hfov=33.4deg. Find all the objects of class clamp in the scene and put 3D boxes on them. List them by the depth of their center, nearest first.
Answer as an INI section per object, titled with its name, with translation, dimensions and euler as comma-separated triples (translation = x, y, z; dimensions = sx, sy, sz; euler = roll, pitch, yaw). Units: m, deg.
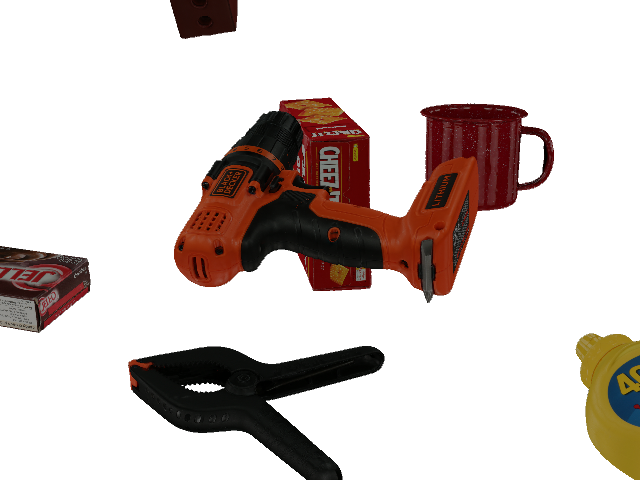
[clamp]
translation = -0.054, 0.122, 0.880
dimensions = 0.210, 0.036, 0.164
euler = 12, 32, 18

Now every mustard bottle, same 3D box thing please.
[mustard bottle]
translation = 0.209, 0.107, 0.608
dimensions = 0.096, 0.058, 0.192
euler = -17, 31, -17

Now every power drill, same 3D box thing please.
[power drill]
translation = 0.011, -0.028, 0.741
dimensions = 0.188, 0.057, 0.184
euler = 5, 40, 18

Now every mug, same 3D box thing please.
[mug]
translation = 0.146, -0.073, 0.939
dimensions = 0.117, 0.081, 0.093
euler = 3, 16, 13

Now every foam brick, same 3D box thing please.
[foam brick]
translation = -0.106, -0.226, 0.945
dimensions = 0.053, 0.051, 0.078
euler = -7, -40, 5

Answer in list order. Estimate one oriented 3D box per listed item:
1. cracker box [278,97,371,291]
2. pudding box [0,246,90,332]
[cracker box]
translation = 0.002, -0.057, 1.173
dimensions = 0.072, 0.164, 0.214
euler = -5, 19, -8
[pudding box]
translation = -0.276, 0.041, 0.951
dimensions = 0.114, 0.039, 0.090
euler = 5, 22, 17
